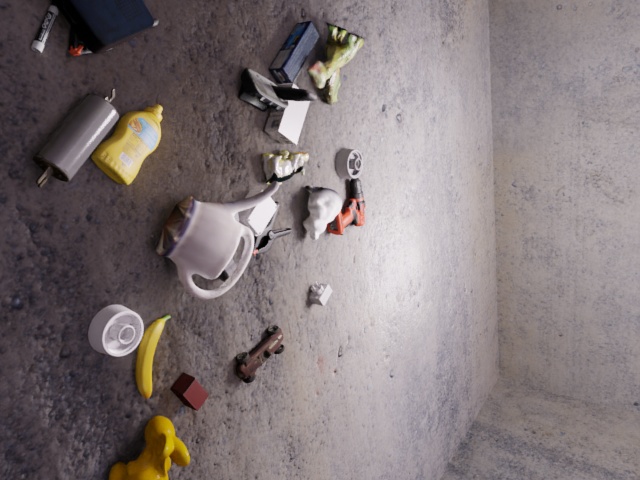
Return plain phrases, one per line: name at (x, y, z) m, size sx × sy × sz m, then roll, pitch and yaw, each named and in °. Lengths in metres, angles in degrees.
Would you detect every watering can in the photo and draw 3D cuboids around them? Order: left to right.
watering can at (-0.249, -0.033, 1.243) m, size 0.222 × 0.104 × 0.351 m, roll 31°, pitch 76°, yaw -27°

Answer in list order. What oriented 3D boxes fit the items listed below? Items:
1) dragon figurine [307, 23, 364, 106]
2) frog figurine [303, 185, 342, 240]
dragon figurine at (0.057, -0.556, 1.658) m, size 0.415 × 0.123 × 0.239 m, roll -33°, pitch 144°, yaw -66°
frog figurine at (0.005, -0.082, 1.631) m, size 0.135 × 0.122 × 0.162 m, roll 53°, pitch 41°, yaw -67°
